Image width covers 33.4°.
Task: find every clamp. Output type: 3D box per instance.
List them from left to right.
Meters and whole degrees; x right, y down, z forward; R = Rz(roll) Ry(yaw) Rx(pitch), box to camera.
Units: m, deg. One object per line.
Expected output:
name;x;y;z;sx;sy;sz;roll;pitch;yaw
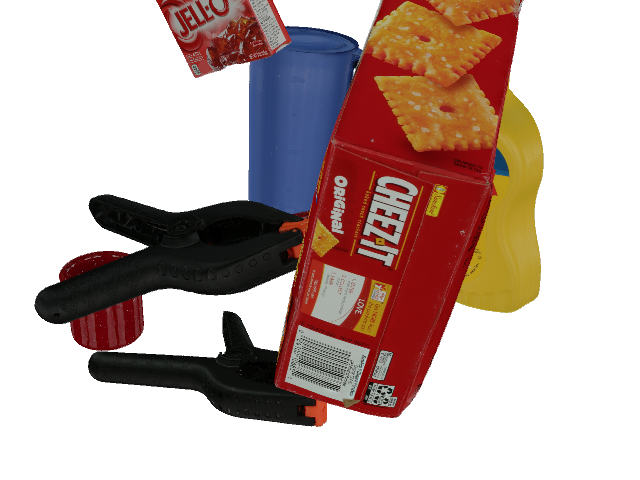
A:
clamp;-0.092;0.012;0.665;0.172;0.039;0.120;0;42;21
clamp;-0.068;0.107;0.904;0.210;0.036;0.164;12;21;35

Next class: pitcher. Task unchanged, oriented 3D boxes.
pitcher;-0.019;-0.136;1.323;0.144;0.243;0.149;-9;27;-29

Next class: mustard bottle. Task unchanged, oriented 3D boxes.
mustard bottle;0.114;-0.048;0.766;0.058;0.192;0.096;-23;31;-38

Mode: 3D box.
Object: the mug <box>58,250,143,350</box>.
mug;-0.250;0.065;1.199;0.117;0.081;0.093;23;36;35

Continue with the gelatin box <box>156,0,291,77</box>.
gelatin box;-0.074;-0.165;0.785;0.089;0.073;0.030;-6;28;43

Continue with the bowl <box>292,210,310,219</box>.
bowl;0.030;0.007;1.088;0.162;0.055;0.162;-3;13;1

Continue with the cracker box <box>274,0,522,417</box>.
cracker box;0.046;-0.046;0.524;0.072;0.164;0.213;17;46;3
